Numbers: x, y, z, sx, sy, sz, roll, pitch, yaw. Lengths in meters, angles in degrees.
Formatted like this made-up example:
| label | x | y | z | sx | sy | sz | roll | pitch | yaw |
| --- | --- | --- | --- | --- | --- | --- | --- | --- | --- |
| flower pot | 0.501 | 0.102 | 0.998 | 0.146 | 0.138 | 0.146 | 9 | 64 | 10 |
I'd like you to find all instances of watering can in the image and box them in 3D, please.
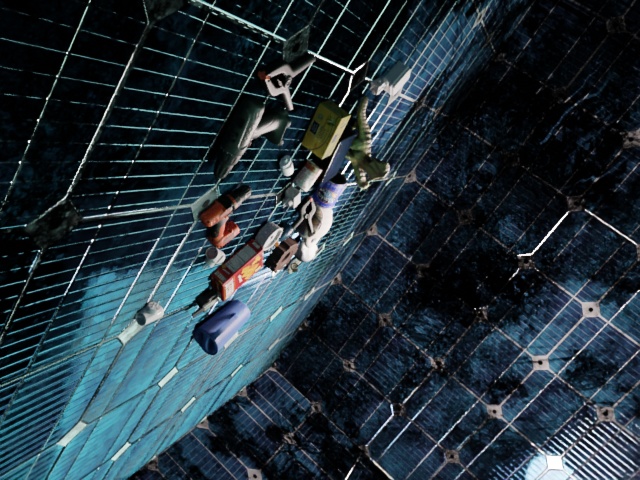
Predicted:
| label | x | y | z | sx | sy | sz | roll | pitch | yaw |
| --- | --- | --- | --- | --- | --- | --- | --- | --- | --- |
| watering can | 0.007 | -0.118 | 2.339 | 0.346 | 0.105 | 0.224 | -64 | 161 | 7 |

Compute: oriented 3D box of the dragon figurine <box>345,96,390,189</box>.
| label | x | y | z | sx | sy | sz | roll | pitch | yaw |
| --- | --- | --- | --- | --- | --- | --- | --- | --- | --- |
| dragon figurine | 0.189 | -0.348 | 2.028 | 0.124 | 0.245 | 0.401 | -36 | 163 | -30 |

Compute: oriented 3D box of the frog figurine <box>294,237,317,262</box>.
| label | x | y | z | sx | sy | sz | roll | pitch | yaw |
| --- | --- | --- | --- | --- | --- | --- | --- | --- | --- |
| frog figurine | -0.056 | 0.026 | 2.474 | 0.158 | 0.125 | 0.136 | -43 | 149 | 16 |
